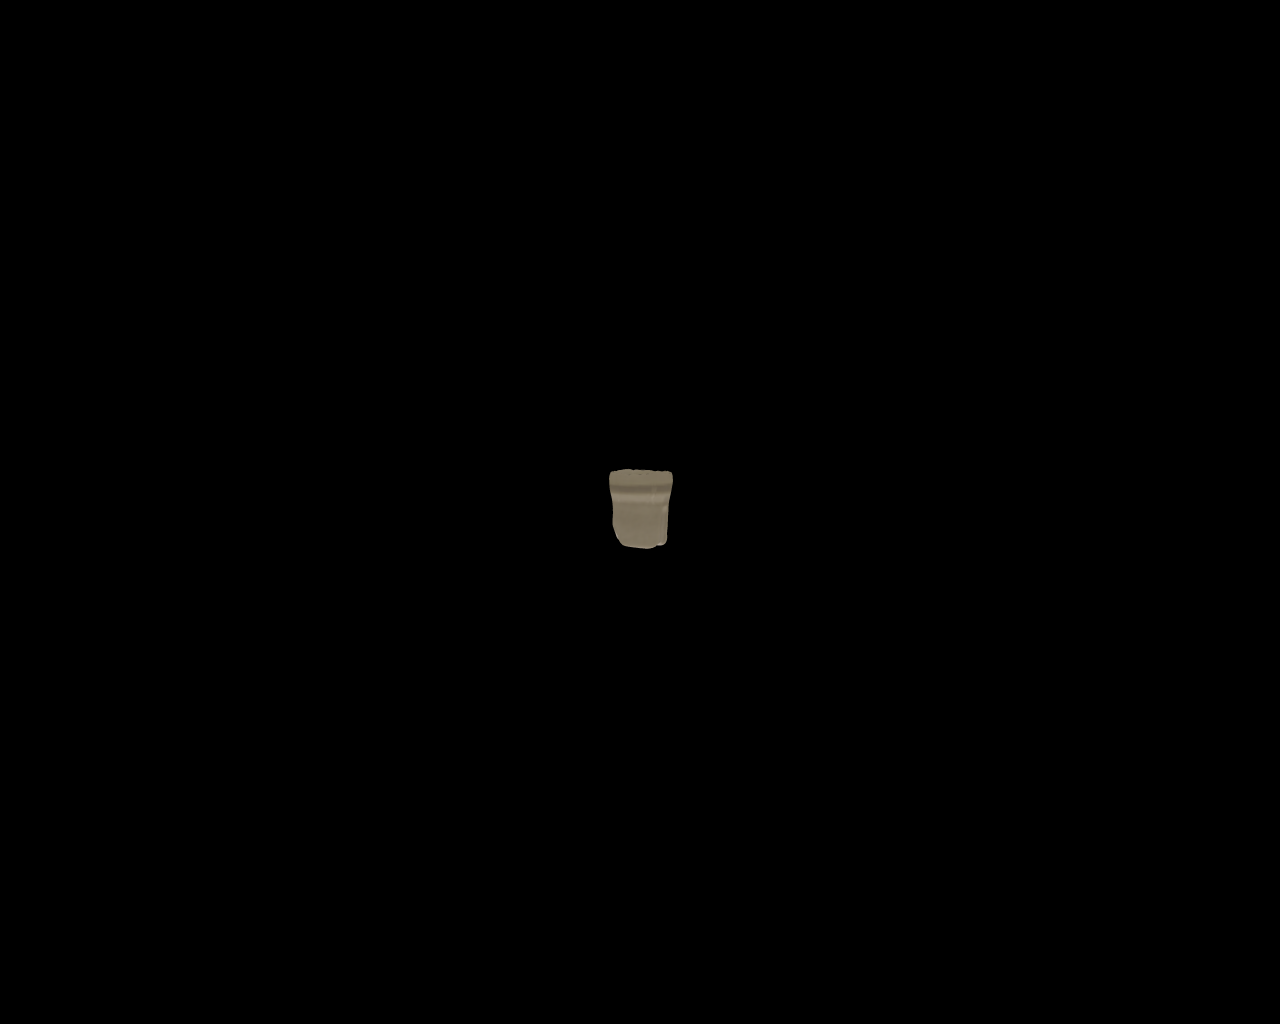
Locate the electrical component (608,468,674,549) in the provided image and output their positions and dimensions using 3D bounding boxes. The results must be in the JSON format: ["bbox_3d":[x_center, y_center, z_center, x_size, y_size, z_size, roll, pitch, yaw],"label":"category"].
[{"bbox_3d":[0.001,-0.003,0.650,0.040,0.046,0.040,0,5,0],"label":"electrical component"}]
